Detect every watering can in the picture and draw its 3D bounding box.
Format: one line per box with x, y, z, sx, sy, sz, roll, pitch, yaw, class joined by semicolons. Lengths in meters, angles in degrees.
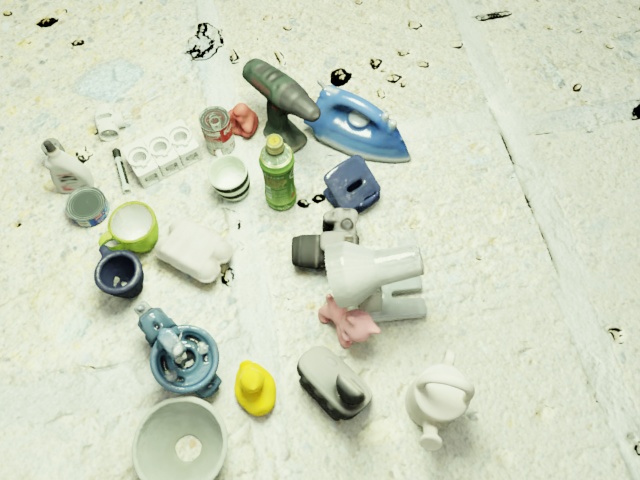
0.211;0.275;0.996;0.101;0.194;0.173;-3;65;-2;watering can

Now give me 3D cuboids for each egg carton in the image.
-0.258;0.021;1.180;0.150;0.069;0.107;26;67;11;egg carton

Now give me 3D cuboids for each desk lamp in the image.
0.109;0.074;1.079;0.203;0.213;0.118;-6;65;-3;desk lamp

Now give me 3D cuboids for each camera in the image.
0.011;0.004;1.173;0.137;0.101;0.143;0;65;0;camera

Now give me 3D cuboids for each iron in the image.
0.094;-0.269;1.280;0.258;0.141;0.119;26;67;11;iron

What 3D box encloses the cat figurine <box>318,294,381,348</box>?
0.054;0.152;1.095;0.067;0.118;0.127;-39;71;-17;cat figurine

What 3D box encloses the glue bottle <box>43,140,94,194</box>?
-0.540;-0.156;1.203;0.078;0.173;0.037;-12;65;-6;glue bottle

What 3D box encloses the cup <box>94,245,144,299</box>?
-0.397;0.069;1.142;0.092;0.095;0.117;-35;70;-15;cup

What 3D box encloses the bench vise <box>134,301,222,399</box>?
-0.274;0.190;1.017;0.207;0.220;0.121;26;67;12;bench vise

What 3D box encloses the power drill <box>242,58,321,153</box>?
-0.078;-0.283;1.248;0.076;0.208;0.229;-39;71;-17;power drill

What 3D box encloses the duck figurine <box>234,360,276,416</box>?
-0.122;0.269;1.056;0.077;0.086;0.104;-21;67;-10;duck figurine

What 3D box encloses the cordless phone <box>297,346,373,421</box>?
0.026;0.242;1.015;0.147;0.185;0.094;39;70;16;cordless phone

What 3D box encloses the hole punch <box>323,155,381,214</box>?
0.071;-0.115;1.235;0.109;0.091;0.101;-35;70;-15;hole punch

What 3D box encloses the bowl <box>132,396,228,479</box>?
-0.240;0.367;1.014;0.167;0.075;0.167;0;65;0;bowl

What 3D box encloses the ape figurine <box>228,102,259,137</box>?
-0.178;-0.280;1.309;0.076;0.092;0.077;-24;67;-11;ape figurine
